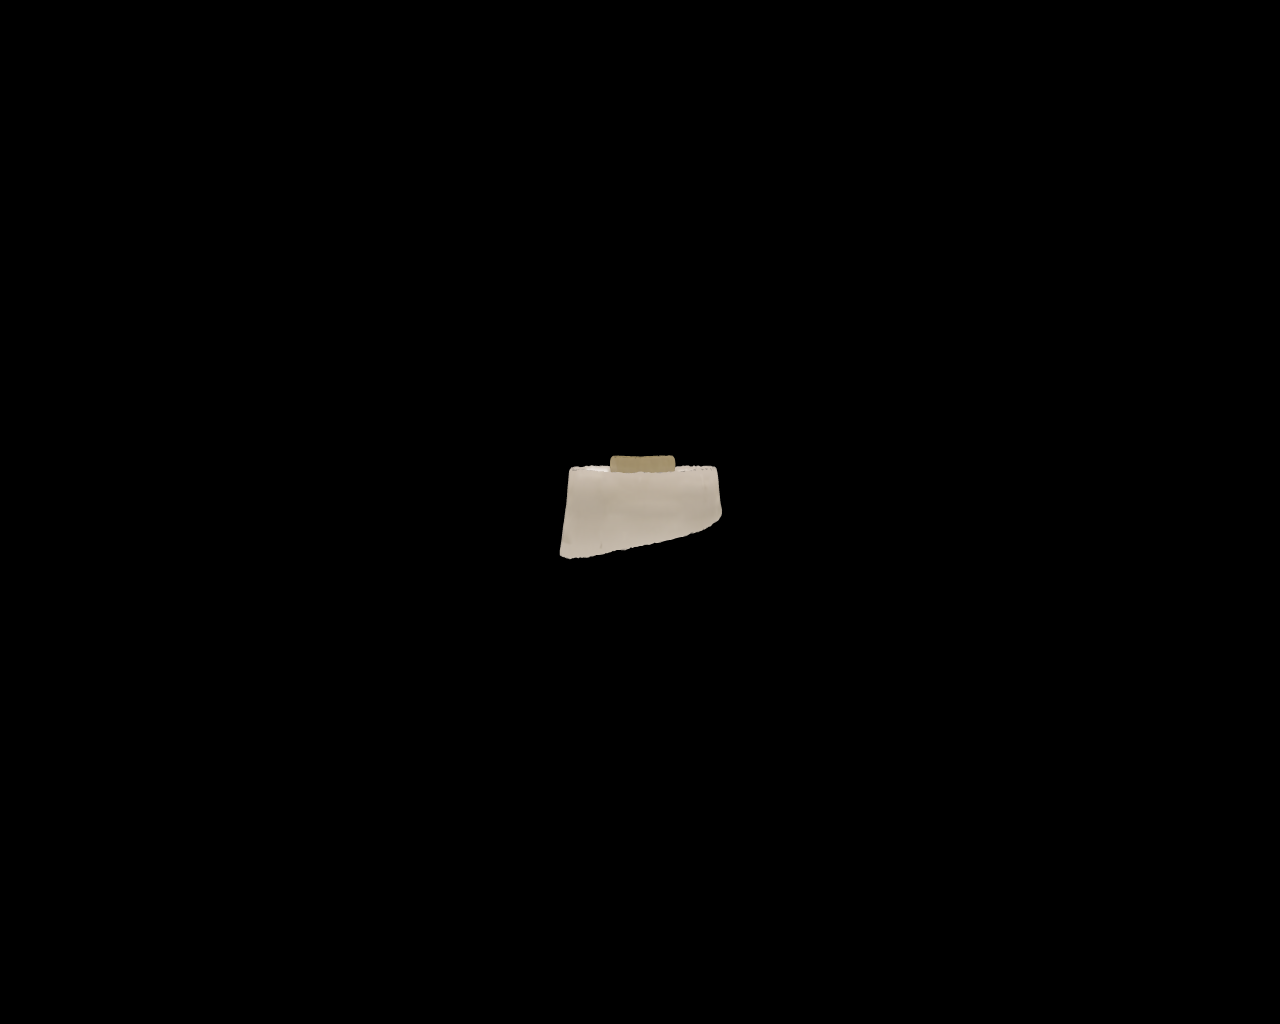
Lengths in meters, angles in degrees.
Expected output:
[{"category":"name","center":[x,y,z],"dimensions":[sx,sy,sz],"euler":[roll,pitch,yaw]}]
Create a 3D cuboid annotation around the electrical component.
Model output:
[{"category":"electrical component","center":[0.001,-0.003,0.650],"dimensions":[0.099,0.064,0.099],"euler":[0,5,0]}]
